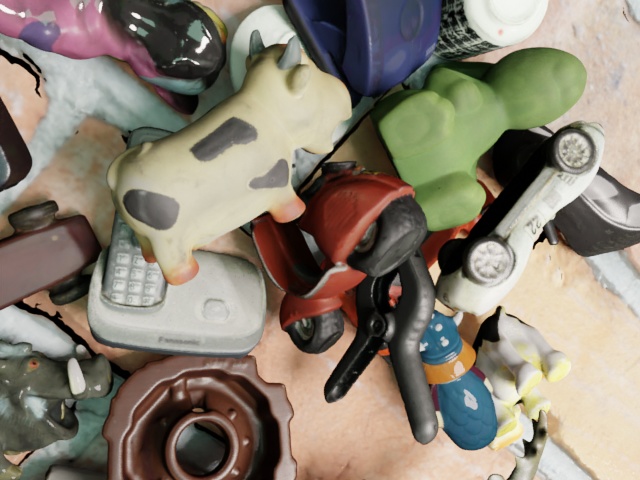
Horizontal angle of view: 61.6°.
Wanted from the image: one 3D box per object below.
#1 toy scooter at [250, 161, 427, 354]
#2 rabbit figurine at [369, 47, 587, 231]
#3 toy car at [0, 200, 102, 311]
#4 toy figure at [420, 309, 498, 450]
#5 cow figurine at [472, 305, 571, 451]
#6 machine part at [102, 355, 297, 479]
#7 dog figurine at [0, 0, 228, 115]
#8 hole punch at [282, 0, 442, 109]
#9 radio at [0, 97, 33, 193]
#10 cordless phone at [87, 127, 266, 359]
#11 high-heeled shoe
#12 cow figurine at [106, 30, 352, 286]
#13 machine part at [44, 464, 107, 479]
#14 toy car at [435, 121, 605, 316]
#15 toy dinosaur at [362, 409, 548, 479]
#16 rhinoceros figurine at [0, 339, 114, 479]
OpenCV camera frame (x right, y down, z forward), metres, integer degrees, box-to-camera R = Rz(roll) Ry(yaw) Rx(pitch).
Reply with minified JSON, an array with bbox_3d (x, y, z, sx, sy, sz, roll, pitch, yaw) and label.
[{"bbox_3d":[-0.001,-0.001,0.461,0.075,0.135,0.183,-8,141,-49],"label":"toy scooter"},{"bbox_3d":[0.141,-0.104,0.473,0.170,0.159,0.121,-26,109,10],"label":"rabbit figurine"},{"bbox_3d":[-0.279,0.038,0.428,0.202,0.053,0.089,-30,107,-27],"label":"toy car"},{"bbox_3d":[0.122,0.129,0.509,0.064,0.058,0.154,-40,112,-39],"label":"toy figure"},{"bbox_3d":[0.190,0.151,0.571,0.068,0.098,0.167,-16,135,-20],"label":"cow figurine"},{"bbox_3d":[-0.107,0.184,0.479,0.179,0.056,0.179,7,71,-20],"label":"machine part"},{"bbox_3d":[-0.174,-0.179,0.405,0.219,0.192,0.108,22,91,-53],"label":"dog figurine"},{"bbox_3d":[0.050,-0.186,0.449,0.142,0.092,0.115,-42,111,-33],"label":"hole punch"},{"bbox_3d":[-0.347,-0.057,0.392,0.230,0.073,0.131,-27,108,-7],"label":"radio"},{"bbox_3d":[-0.113,0.004,0.465,0.146,0.089,0.184,9,91,-17],"label":"cordless phone"},{"bbox_3d":[0.287,-0.062,0.582,0.249,0.086,0.145,-1,70,-33],"label":"high-heeled shoe"},{"bbox_3d":[-0.061,-0.069,0.397,0.195,0.086,0.127,-32,128,-18],"label":"cow figurine"},{"bbox_3d":[-0.176,0.261,0.498,0.243,0.079,0.079,18,96,-19],"label":"machine part"},{"bbox_3d":[0.171,-0.021,0.463,0.056,0.073,0.201,40,83,-5],"label":"toy car"},{"bbox_3d":[0.039,0.334,0.491,0.471,0.105,0.198,-34,107,-5],"label":"toy dinosaur"},{"bbox_3d":[-0.275,0.139,0.454,0.190,0.073,0.112,-6,92,-13],"label":"rhinoceros figurine"}]
